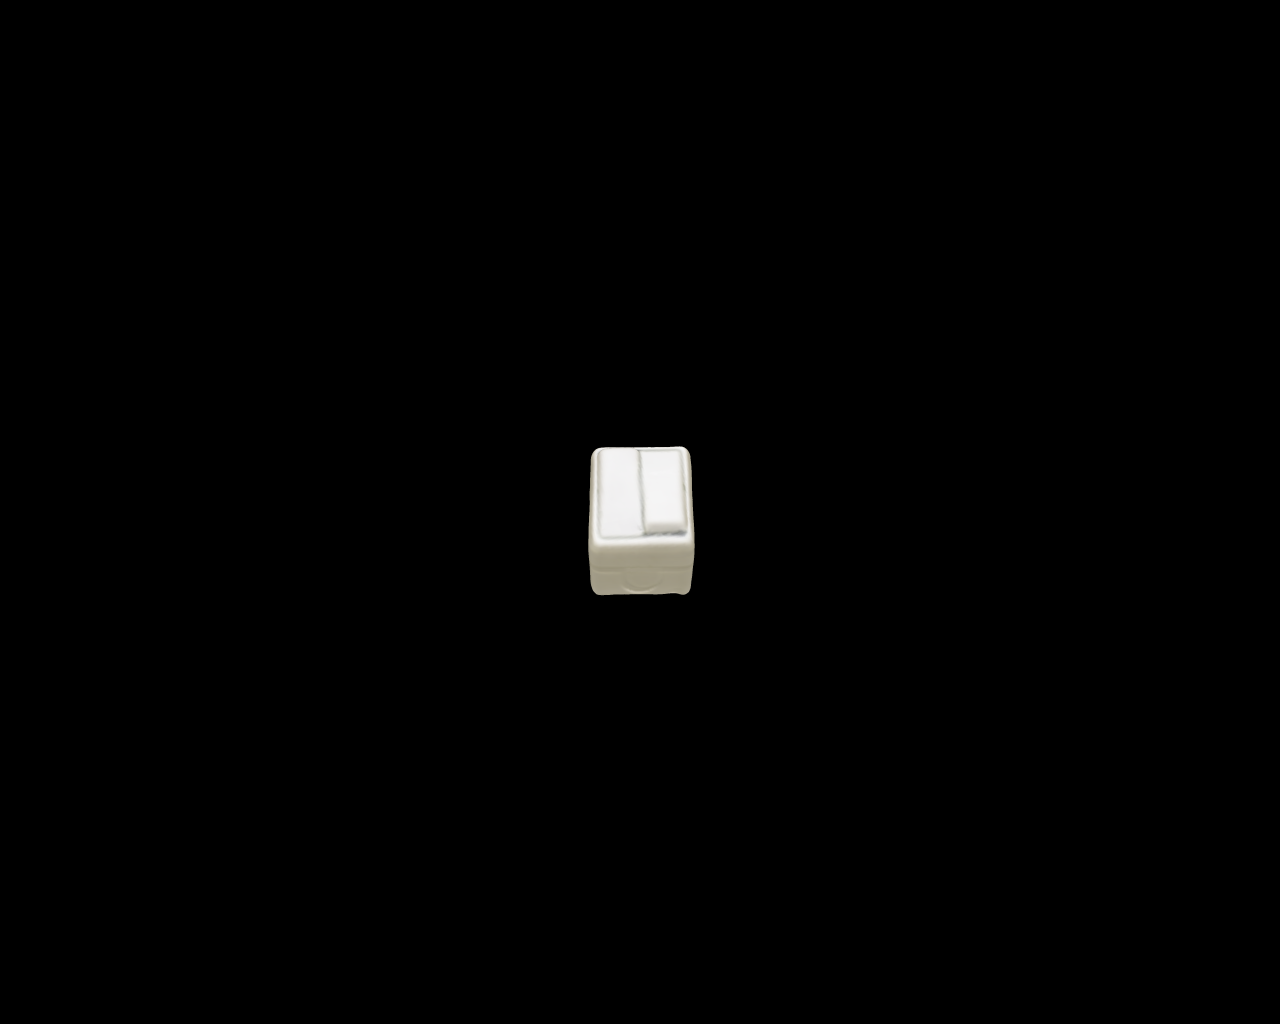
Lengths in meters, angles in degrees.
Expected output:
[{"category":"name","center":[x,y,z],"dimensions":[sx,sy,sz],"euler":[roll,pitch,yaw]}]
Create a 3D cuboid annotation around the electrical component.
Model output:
[{"category":"electrical component","center":[0.001,-0.003,0.650],"dimensions":[0.062,0.096,0.061],"euler":[0,-39,0]}]
